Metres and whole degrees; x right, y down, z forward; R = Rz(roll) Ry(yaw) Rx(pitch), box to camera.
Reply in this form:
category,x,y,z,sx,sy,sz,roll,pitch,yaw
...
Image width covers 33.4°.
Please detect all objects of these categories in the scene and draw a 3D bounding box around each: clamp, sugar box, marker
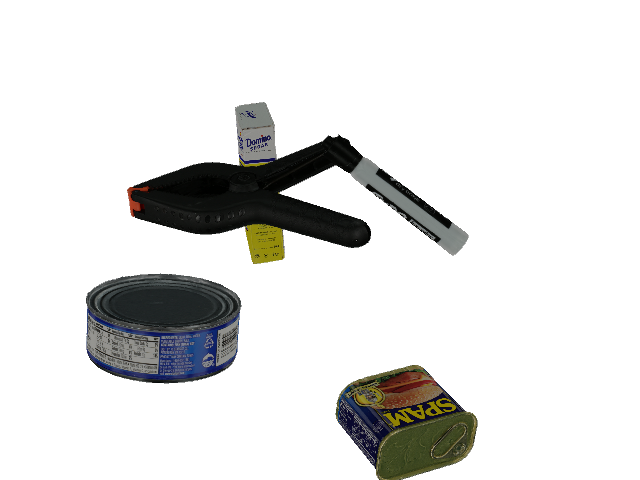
category,x,y,z,sx,sy,sz,roll,pitch,yaw
clamp,-0.061,-0.045,0.940,0.210,0.036,0.164,0,32,3
sugar box,-0.075,-0.070,1.299,0.048,0.176,0.093,-9,25,-6
marker,0.050,-0.033,0.741,0.121,0.020,0.020,37,-4,-5

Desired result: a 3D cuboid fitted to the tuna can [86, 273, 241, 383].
category,x,y,z,sx,sy,sz,roll,pitch,yaw
tuna can,-0.088,0.048,0.598,0.086,0.034,0.086,4,17,-1

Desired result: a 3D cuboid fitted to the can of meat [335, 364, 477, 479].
category,x,y,z,sx,sy,sz,roll,pitch,yaw
can of meat,0.075,0.162,0.962,0.101,0.057,0.084,-10,32,-26
